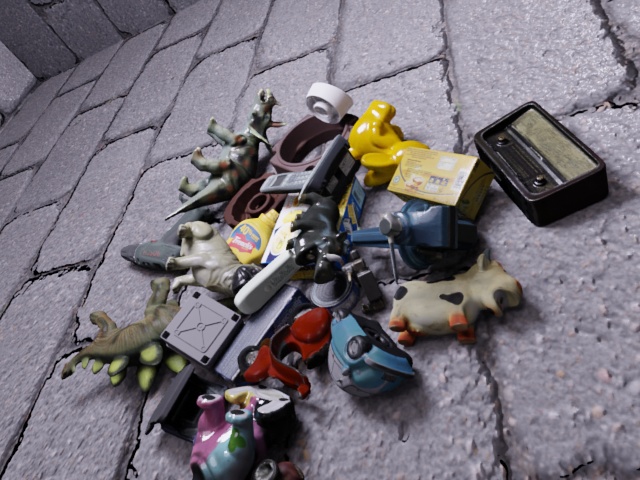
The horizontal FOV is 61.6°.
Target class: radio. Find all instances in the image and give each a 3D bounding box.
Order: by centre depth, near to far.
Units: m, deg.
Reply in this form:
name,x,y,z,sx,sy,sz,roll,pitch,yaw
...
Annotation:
name,x,y,z,sx,sy,sz,roll,pitch,yaw
radio,0.369,-0.134,0.923,0.131,0.073,0.230,-28,40,8

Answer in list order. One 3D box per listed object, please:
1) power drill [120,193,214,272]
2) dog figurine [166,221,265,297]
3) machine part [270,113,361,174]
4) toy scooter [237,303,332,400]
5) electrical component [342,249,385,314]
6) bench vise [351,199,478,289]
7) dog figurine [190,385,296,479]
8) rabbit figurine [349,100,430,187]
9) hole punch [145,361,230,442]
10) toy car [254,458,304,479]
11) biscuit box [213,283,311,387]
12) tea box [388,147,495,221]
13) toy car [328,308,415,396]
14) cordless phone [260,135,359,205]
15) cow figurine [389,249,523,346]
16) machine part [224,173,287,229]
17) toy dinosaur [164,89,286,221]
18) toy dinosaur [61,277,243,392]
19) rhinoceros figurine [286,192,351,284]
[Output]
name,x,y,z,sx,sy,sz,roll,pitch,yaw
power drill,-0.373,-0.016,1.321,0.232,0.085,0.207,15,57,41
dog figurine,-0.182,0.039,1.049,0.191,0.121,0.172,8,61,2
machine part,-0.002,-0.209,1.246,0.201,0.087,0.201,-45,40,-14
toy scooter,-0.032,0.187,0.876,0.184,0.075,0.135,-34,45,-24
electrical component,0.073,0.074,0.915,0.045,0.102,0.078,-26,18,0
bench vise,0.135,-0.007,0.887,0.223,0.128,0.241,-11,6,-42
dog figurine,-0.130,0.339,0.797,0.109,0.191,0.219,12,93,38
rabbit figurine,0.144,-0.188,1.107,0.173,0.121,0.162,33,66,28
hole punch,-0.229,0.286,0.936,0.116,0.092,0.142,-31,30,58
toy car,-0.097,0.389,0.725,0.202,0.089,0.053,-46,36,-14
biscuit box,-0.099,0.171,0.963,0.063,0.059,0.202,15,61,44
tea box,0.217,-0.105,0.978,0.170,0.068,0.098,25,87,52
toy car,0.059,0.180,0.816,0.103,0.109,0.162,-59,31,8
cordless phone,-0.028,-0.137,1.094,0.184,0.088,0.146,3,52,41
cow figurine,0.207,0.089,0.817,0.195,0.085,0.127,-10,52,28
machine part,-0.133,-0.076,1.231,0.179,0.056,0.179,-20,42,20
toy dinosaur,-0.216,-0.181,1.315,0.131,0.192,0.405,139,153,-67
toy dinosaur,-0.314,0.184,1.074,0.471,0.104,0.199,-27,48,3
rhinoceros figurine,-0.002,-0.003,0.949,0.112,0.073,0.190,11,43,-8
